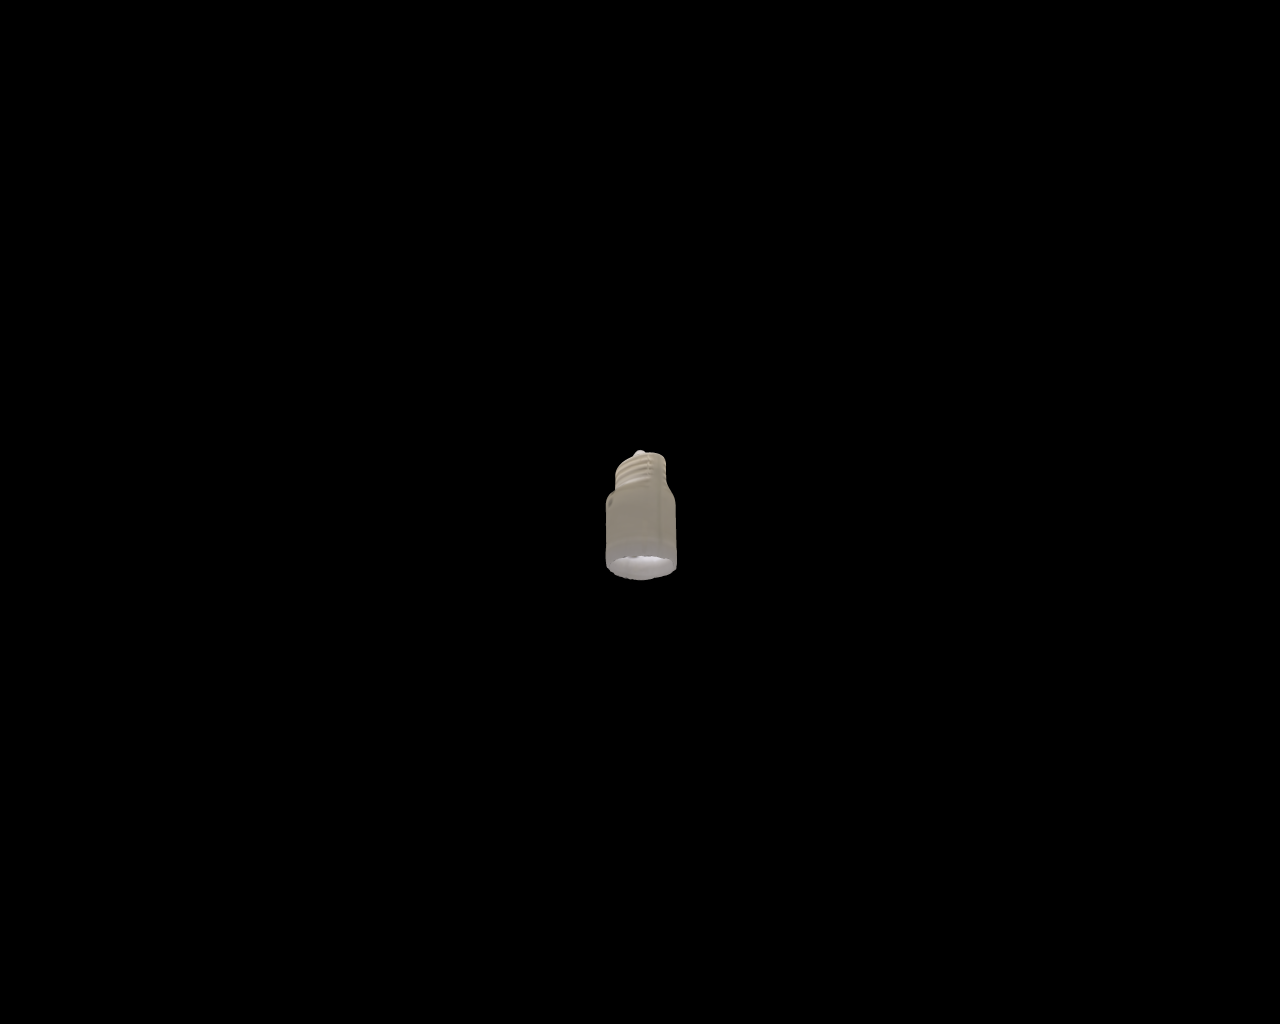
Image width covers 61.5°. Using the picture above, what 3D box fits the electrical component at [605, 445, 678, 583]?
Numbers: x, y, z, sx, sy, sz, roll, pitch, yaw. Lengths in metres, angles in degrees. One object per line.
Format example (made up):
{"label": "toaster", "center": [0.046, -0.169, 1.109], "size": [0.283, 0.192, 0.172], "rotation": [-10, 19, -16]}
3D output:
{"label": "electrical component", "center": [0.001, -0.003, 0.650], "size": [0.043, 0.081, 0.043], "rotation": [0, -24, 0]}
